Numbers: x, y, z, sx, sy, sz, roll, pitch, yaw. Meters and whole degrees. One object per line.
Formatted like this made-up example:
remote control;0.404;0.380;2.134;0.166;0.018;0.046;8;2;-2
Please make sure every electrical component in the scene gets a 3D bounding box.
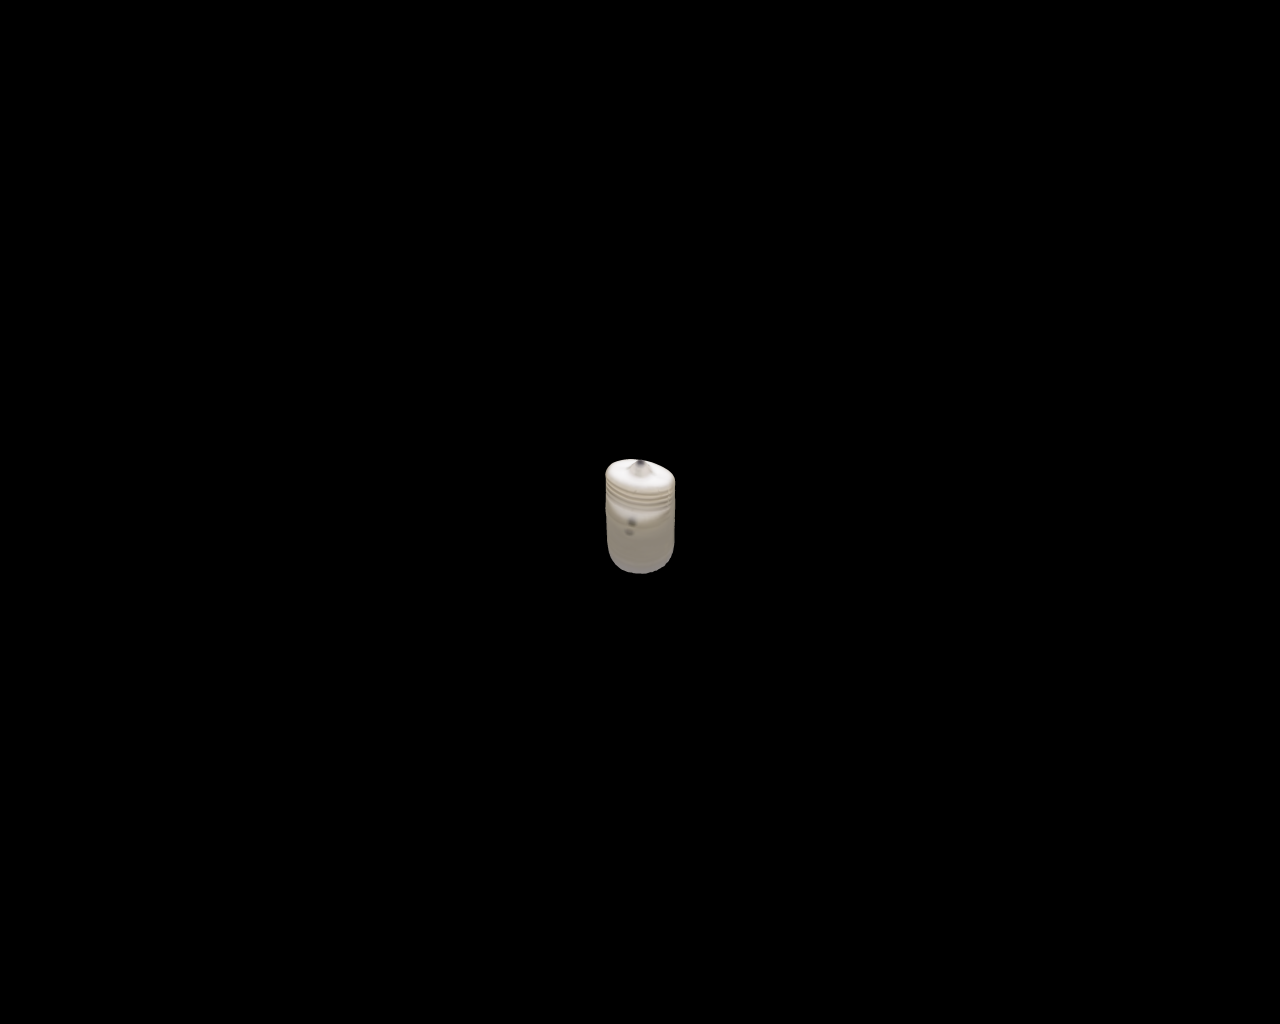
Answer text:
electrical component;0.001;-0.003;0.650;0.043;0.043;0.080;0;-44;0
